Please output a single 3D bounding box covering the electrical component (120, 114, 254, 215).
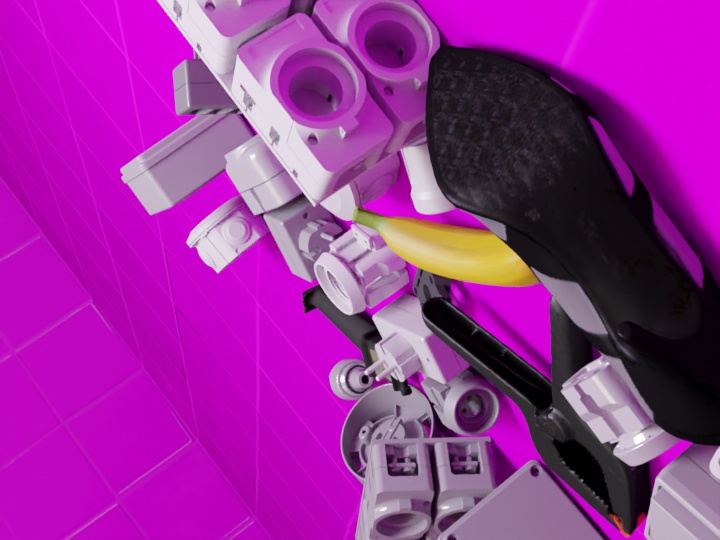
[{"bbox_3d":[-0.164,-0.106,1.024,0.056,0.109,0.109,56,162,-11],"label":"electrical component"}]

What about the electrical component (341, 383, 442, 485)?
[{"bbox_3d":[0.032,0.167,1.041,0.099,0.099,0.064,34,159,47],"label":"electrical component"}]

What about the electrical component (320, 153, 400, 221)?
[{"bbox_3d":[-0.013,-0.081,0.782,0.080,0.051,0.080,47,160,23],"label":"electrical component"}]

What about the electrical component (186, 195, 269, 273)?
[{"bbox_3d":[-0.137,-0.038,1.125,0.051,0.080,0.080,50,162,-3],"label":"electrical component"}]

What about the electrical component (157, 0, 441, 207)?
[{"bbox_3d":[-0.037,-0.148,0.637,0.186,0.105,0.060,53,162,6],"label":"electrical component"}]

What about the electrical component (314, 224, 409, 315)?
[{"bbox_3d":[0.000,0.000,0.883,0.058,0.057,0.078,41,157,37],"label":"electrical component"}]

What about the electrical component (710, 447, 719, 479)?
[{"bbox_3d":[0.200,0.085,0.501,0.042,0.064,0.081,39,115,41],"label":"electrical component"}]

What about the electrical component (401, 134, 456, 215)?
[{"bbox_3d":[0.048,-0.064,0.682,0.040,0.040,0.046,23,138,58],"label":"electrical component"}]

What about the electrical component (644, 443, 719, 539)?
[{"bbox_3d":[0.205,0.147,0.624,0.062,0.061,0.096,43,158,33],"label":"electrical component"}]

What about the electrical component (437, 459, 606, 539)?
[{"bbox_3d":[0.134,0.231,0.873,0.108,0.109,0.056,50,164,16],"label":"electrical component"}]

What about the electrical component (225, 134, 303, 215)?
[{"bbox_3d":[-0.076,-0.088,0.922,0.059,0.054,0.095,58,161,-9],"label":"electrical component"}]

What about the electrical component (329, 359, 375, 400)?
[{"bbox_3d":[-0.004,0.114,1.116,0.043,0.043,0.062,57,161,-6],"label":"electrical component"}]

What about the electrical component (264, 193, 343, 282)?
[{"bbox_3d":[-0.038,-0.027,0.946,0.077,0.047,0.065,24,145,57],"label":"electrical component"}]

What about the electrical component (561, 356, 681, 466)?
[{"bbox_3d":[0.158,0.074,0.618,0.057,0.058,0.078,53,154,5],"label":"electrical component"}]

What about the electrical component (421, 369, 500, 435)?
[{"bbox_3d":[0.084,0.107,0.882,0.066,0.048,0.055,61,169,-18],"label":"electrical component"}]

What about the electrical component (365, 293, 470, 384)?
[{"bbox_3d":[0.038,0.065,0.872,0.083,0.076,0.047,21,142,60],"label":"electrical component"}]

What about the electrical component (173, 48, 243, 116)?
[{"bbox_3d":[-0.117,-0.168,0.879,0.047,0.066,0.076,180,86,-69],"label":"electrical component"}]

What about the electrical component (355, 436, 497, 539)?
[{"bbox_3d":[0.057,0.230,0.992,0.186,0.105,0.060,97,170,-49],"label":"electrical component"}]
